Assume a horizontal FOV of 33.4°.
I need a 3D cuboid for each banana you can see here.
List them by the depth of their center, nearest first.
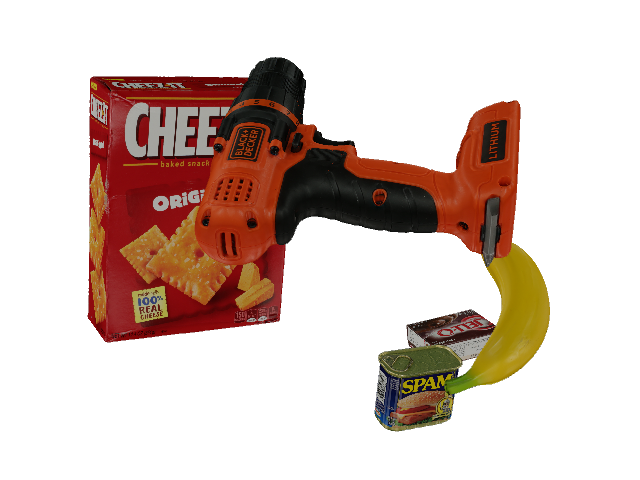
[{"bbox_3d":[0.148,0.052,0.851,0.070,0.037,0.197,5,34,16],"label":"banana"}]

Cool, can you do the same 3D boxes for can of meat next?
[{"bbox_3d":[0.119,0.183,1.319,0.102,0.084,0.057,-5,26,-22],"label":"can of meat"}]

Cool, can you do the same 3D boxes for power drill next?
[{"bbox_3d":[0.027,-0.052,0.658,0.188,0.057,0.184,2,43,9],"label":"power drill"}]

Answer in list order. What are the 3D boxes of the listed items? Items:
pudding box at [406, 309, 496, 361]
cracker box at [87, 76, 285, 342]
[{"bbox_3d":[0.194,0.141,1.542,0.113,0.039,0.090,-14,20,-18],"label":"pudding box"},{"bbox_3d":[-0.111,-0.028,0.911,0.164,0.214,0.072,-4,19,-26],"label":"cracker box"}]
